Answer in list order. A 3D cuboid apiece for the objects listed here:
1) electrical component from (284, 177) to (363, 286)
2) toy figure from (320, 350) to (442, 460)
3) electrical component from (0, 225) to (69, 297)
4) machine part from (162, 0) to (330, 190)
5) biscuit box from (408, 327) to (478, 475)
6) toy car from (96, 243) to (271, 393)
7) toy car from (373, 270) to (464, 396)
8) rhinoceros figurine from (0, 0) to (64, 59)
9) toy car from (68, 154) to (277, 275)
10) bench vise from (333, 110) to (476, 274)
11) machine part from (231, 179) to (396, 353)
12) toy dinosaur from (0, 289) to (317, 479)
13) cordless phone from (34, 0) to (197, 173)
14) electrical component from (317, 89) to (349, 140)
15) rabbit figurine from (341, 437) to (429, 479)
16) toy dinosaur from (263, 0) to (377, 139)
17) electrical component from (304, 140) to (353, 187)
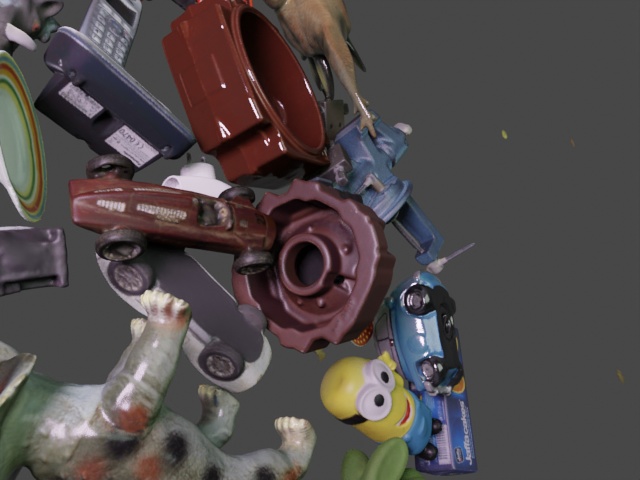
[{"bbox_3d":[-0.001,-0.002,0.635,0.058,0.115,0.134,9,63,-52],"label":"electrical component"},{"bbox_3d":[0.075,0.205,0.639,0.180,0.089,0.082,46,27,-35],"label":"toy figure"},{"bbox_3d":[-0.246,0.015,0.368,0.119,0.075,0.047,-9,99,-54],"label":"electrical component"},{"bbox_3d":[-0.074,-0.166,0.624,0.201,0.087,0.201,69,19,7],"label":"machine part"},{"bbox_3d":[0.166,0.218,0.750,0.062,0.059,0.203,25,53,-39],"label":"biscuit box"},{"bbox_3d":[-0.123,0.060,0.508,0.201,0.056,0.073,48,35,-15],"label":"toy car"},{"bbox_3d":[0.125,0.126,0.715,0.109,0.103,0.161,18,62,-54],"label":"toy car"},{"bbox_3d":[-0.284,-0.227,0.475,0.112,0.073,0.190,36,43,-47],"label":"rhinoceros figurine"},{"bbox_3d":[-0.118,-0.021,0.482,0.202,0.053,0.089,13,55,-47],"label":"toy car"},{"bbox_3d":[0.102,-0.056,0.767,0.240,0.129,0.224,46,45,-11],"label":"bench vise"},{"bbox_3d":[-0.008,0.027,0.562,0.056,0.179,0.179,9,63,-58],"label":"machine part"},{"bbox_3d":[-0.119,0.178,0.408,0.404,0.131,0.192,49,53,-26],"label":"toy dinosaur"},{"bbox_3d":[-0.188,-0.172,0.538,0.146,0.089,0.184,42,35,-41],"label":"cordless phone"},{"bbox_3d":[0.007,-0.185,0.807,0.102,0.045,0.078,-33,124,-49],"label":"electrical component"},{"bbox_3d":[0.077,0.291,0.557,0.170,0.121,0.159,26,45,-43],"label":"rabbit figurine"},{"bbox_3d":[-0.009,-0.301,0.726,0.198,0.105,0.472,54,16,-39],"label":"toy dinosaur"},{"bbox_3d":[0.008,-0.090,0.686,0.021,0.063,0.094,44,20,-37],"label":"electrical component"}]
